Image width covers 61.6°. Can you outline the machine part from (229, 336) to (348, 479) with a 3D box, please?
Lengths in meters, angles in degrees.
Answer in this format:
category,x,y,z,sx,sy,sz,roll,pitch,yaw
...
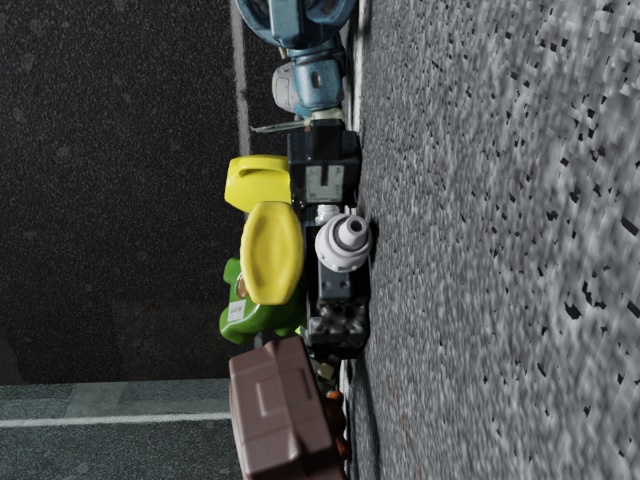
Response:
category,x,y,z,sx,sy,sz,roll,pitch,yaw
machine part,-0.024,0.215,0.531,0.201,0.087,0.201,-115,8,-54

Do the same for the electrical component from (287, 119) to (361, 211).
category,x,y,z,sx,sy,sz,roll,pitch,yaw
electrical component,0.002,-0.082,0.538,0.119,0.075,0.048,86,180,-50

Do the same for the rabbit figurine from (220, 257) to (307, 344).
category,x,y,z,sx,sy,sz,roll,pitch,yaw
rabbit figurine,-0.031,0.077,0.750,0.159,0.170,0.121,-29,53,38

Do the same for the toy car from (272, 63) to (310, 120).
category,x,y,z,sx,sy,sz,roll,pitch,yaw
toy car,-0.034,-0.276,0.951,0.162,0.103,0.109,-98,8,-55

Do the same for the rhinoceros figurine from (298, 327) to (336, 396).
category,x,y,z,sx,sy,sz,roll,pitch,yaw
rhinoceros figurine,-0.002,0.174,0.868,0.112,0.073,0.190,-22,-69,-86

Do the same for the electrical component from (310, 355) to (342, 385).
category,x,y,z,sx,sy,sz,roll,pitch,yaw
electrical component,0.005,0.157,0.686,0.102,0.045,0.078,56,-136,-81

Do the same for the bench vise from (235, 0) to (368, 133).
category,x,y,z,sx,sy,sz,roll,pitch,yaw
bench vise,-0.020,-0.206,0.514,0.241,0.129,0.223,-79,-11,-71

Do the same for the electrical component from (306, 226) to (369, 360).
category,x,y,z,sx,sy,sz,roll,pitch,yaw
electrical component,0.014,0.051,0.538,0.134,0.058,0.115,93,173,-63

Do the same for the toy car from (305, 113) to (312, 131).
category,x,y,z,sx,sy,sz,roll,pitch,yaw
toy car,0.007,-0.132,0.699,0.202,0.053,0.089,-96,2,-48

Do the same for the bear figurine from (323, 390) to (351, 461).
category,x,y,z,sx,sy,sz,roll,pitch,yaw
bear figurine,-0.004,0.302,0.696,0.196,0.132,0.120,-61,-34,-3

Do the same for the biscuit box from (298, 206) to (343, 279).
category,x,y,z,sx,sy,sz,roll,pitch,yaw
biscuit box,-0.002,-0.002,0.785,0.059,0.063,0.202,-94,4,-50
